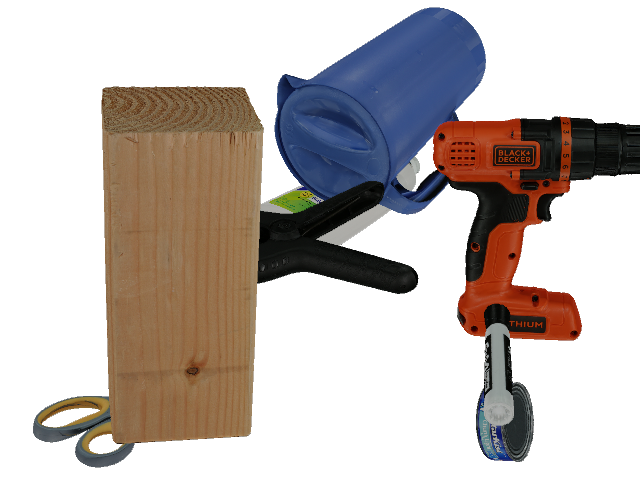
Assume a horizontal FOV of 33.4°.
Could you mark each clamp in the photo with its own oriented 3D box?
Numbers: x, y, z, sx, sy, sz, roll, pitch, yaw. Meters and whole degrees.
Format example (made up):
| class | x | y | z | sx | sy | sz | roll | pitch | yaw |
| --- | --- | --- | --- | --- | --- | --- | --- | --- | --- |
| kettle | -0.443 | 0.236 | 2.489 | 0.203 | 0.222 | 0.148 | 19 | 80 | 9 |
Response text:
| class | x | y | z | sx | sy | sz | roll | pitch | yaw |
| --- | --- | --- | --- | --- | --- | --- | --- | --- | --- |
| clamp | -0.026 | -0.003 | 0.931 | 0.210 | 0.036 | 0.164 | -2 | 31 | 1 |

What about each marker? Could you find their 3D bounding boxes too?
| class | x | y | z | sx | sy | sz | roll | pitch | yaw |
| --- | --- | --- | --- | --- | --- | --- | --- | --- | --- |
| marker | 0.120 | 0.079 | 0.718 | 0.020 | 0.020 | 0.121 | 0 | 29 | 9 |

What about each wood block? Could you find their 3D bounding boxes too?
| class | x | y | z | sx | sy | sz | roll | pitch | yaw |
| --- | --- | --- | --- | --- | --- | --- | --- | --- | --- |
| wood block | -0.089 | 0.015 | 0.669 | 0.090 | 0.206 | 0.090 | -1 | 25 | -12 |

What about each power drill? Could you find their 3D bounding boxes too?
| class | x | y | z | sx | sy | sz | roll | pitch | yaw |
| --- | --- | --- | --- | --- | --- | --- | --- | --- | --- |
| power drill | 0.186 | -0.012 | 0.896 | 0.184 | 0.188 | 0.057 | 2 | 17 | 10 |

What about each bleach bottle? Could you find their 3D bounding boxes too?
| class | x | y | z | sx | sy | sz | roll | pitch | yaw |
| --- | --- | --- | --- | --- | --- | --- | --- | --- | --- |
| bleach bottle | 0.029 | -0.052 | 1.341 | 0.103 | 0.068 | 0.250 | 27 | 43 | 35 |

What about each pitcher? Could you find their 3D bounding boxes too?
| class | x | y | z | sx | sy | sz | roll | pitch | yaw |
| --- | --- | --- | --- | --- | --- | --- | --- | --- | --- |
| pitcher | 0.079 | -0.139 | 1.096 | 0.145 | 0.149 | 0.242 | 10 | 37 | 35 |

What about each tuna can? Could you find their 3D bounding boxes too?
| class | x | y | z | sx | sy | sz | roll | pitch | yaw |
| --- | --- | --- | --- | --- | --- | --- | --- | --- | --- |
| tuna can | 0.201 | 0.198 | 1.165 | 0.034 | 0.086 | 0.086 | -5 | -2 | 32 |

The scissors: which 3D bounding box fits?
| class | x | y | z | sx | sy | sz | roll | pitch | yaw |
| --- | --- | --- | --- | --- | --- | --- | --- | --- | --- |
| scissors | -0.153 | 0.152 | 0.952 | 0.201 | 0.016 | 0.096 | -11 | 34 | -34 |
